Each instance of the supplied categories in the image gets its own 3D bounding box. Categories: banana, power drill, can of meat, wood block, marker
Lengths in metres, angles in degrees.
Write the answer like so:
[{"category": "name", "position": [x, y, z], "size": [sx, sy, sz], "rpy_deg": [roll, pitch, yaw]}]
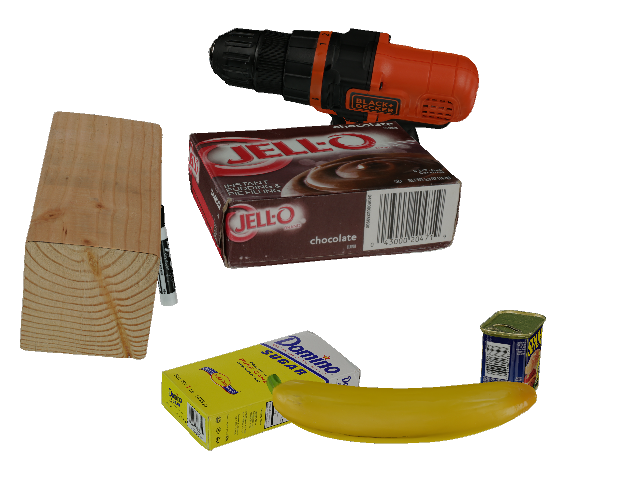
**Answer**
[{"category": "banana", "position": [0.048, 0.113, 0.741], "size": [0.198, 0.037, 0.069], "rpy_deg": [2, 29, 14]}, {"category": "power drill", "position": [0.014, -0.079, 0.783], "size": [0.184, 0.057, 0.188], "rpy_deg": [10, -29, 6]}, {"category": "can of meat", "position": [0.212, 0.130, 1.181], "size": [0.058, 0.084, 0.102], "rpy_deg": [6, 11, 23]}, {"category": "wood block", "position": [-0.169, -0.011, 0.811], "size": [0.090, 0.091, 0.206], "rpy_deg": [6, 30, -12]}, {"category": "marker", "position": [-0.174, 0.014, 1.173], "size": [0.020, 0.121, 0.020], "rpy_deg": [-5, 22, 2]}]

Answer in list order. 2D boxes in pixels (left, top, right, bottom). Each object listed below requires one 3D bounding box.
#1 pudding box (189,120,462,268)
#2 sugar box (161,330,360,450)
[{"category": "pudding box", "position": [-0.001, -0.025, 0.513], "size": [0.113, 0.039, 0.090], "rpy_deg": [-3, 26, -16]}, {"category": "sugar box", "position": [-0.058, 0.143, 1.050], "size": [0.175, 0.048, 0.093], "rpy_deg": [-16, 32, -32]}]
